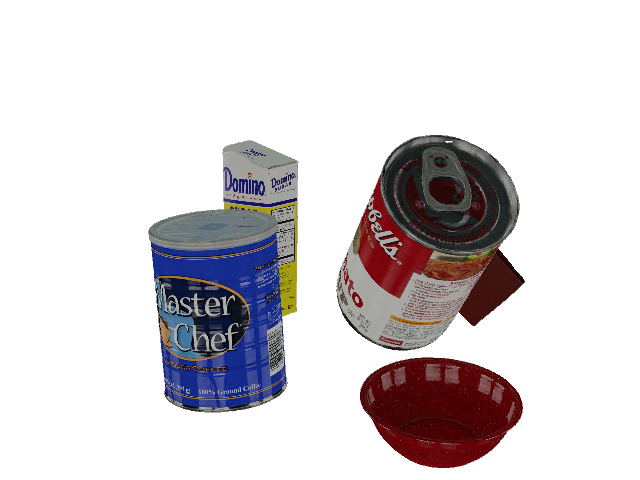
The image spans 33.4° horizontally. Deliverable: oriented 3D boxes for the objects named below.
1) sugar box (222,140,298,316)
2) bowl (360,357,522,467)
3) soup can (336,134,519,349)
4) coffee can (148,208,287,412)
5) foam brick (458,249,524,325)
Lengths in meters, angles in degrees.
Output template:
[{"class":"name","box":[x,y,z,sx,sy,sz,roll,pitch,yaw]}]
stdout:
[{"class":"sugar box","box":[-0.066,-0.011,1.155,0.048,0.176,0.093,-18,28,-33]},{"class":"bowl","box":[0.119,0.180,1.073,0.162,0.055,0.162,1,24,-1]},{"class":"soup can","box":[0.051,0.004,0.541,0.068,0.068,0.102,0,-32,-14]},{"class":"coffee can","box":[-0.082,0.054,0.866,0.103,0.140,0.103,-3,15,1]},{"class":"foam brick","box":[0.099,0.012,0.766,0.078,0.051,0.053,44,9,-31]}]
